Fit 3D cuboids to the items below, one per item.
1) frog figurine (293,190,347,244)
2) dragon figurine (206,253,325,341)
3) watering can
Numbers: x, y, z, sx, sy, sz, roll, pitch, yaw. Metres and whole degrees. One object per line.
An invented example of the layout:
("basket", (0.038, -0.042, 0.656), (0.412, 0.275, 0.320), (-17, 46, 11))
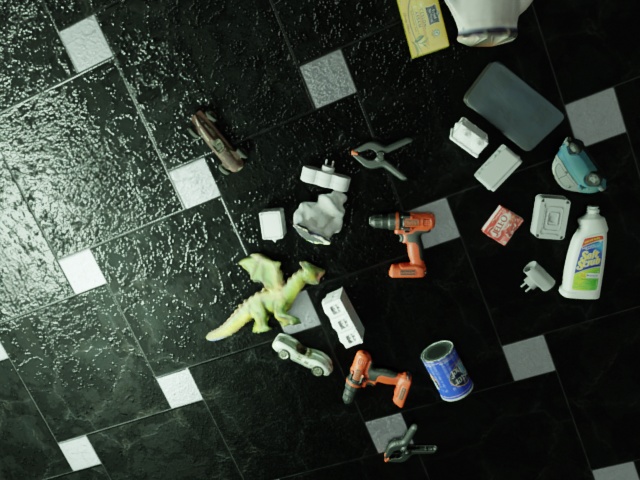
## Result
("frog figurine", (0.004, -0.074, 1.467), (0.138, 0.120, 0.162), (24, 71, 10))
("dragon figurine", (-0.179, 0.161, 1.559), (0.409, 0.122, 0.244), (-12, 86, 9))
("watering can", (0.366, -0.583, 1.246), (0.348, 0.105, 0.222), (-6, 103, -9))
